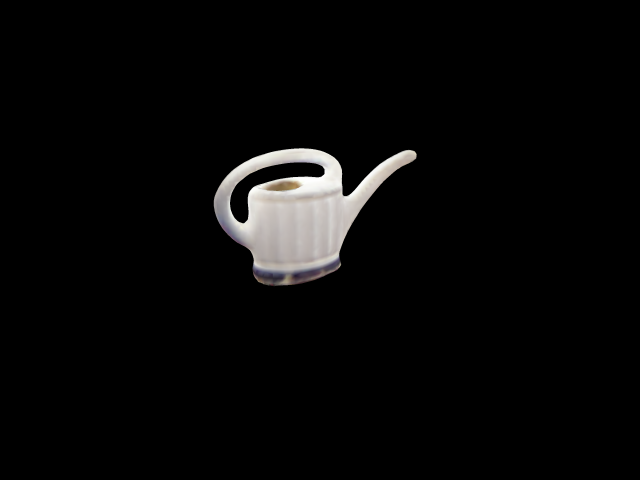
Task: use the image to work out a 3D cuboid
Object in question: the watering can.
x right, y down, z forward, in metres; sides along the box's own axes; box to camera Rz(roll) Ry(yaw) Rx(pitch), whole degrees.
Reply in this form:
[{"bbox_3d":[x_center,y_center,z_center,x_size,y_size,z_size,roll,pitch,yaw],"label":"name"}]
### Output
[{"bbox_3d":[0.003,-0.043,0.850,0.349,0.221,0.105,-8,22,-18],"label":"watering can"}]
